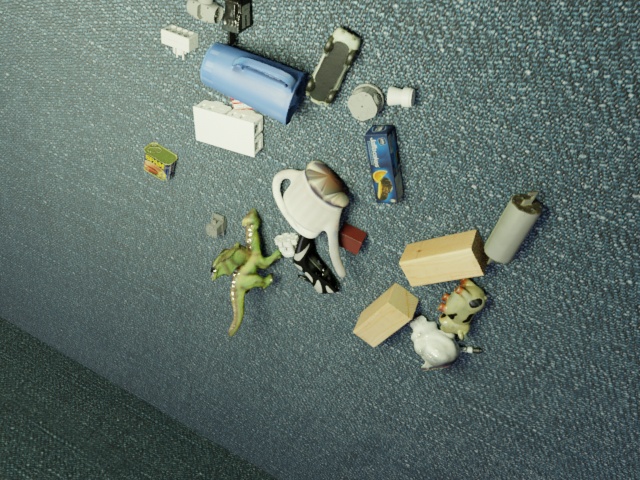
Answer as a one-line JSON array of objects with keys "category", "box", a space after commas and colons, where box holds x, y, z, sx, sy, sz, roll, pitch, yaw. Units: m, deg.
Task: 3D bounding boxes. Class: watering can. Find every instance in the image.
[{"category": "watering can", "box": [0.004, -0.072, 1.431, 0.349, 0.105, 0.220, 50, 134, 6]}]

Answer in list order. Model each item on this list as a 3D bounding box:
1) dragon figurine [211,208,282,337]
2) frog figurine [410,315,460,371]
[{"category": "dragon figurine", "box": [-0.259, 0.101, 1.602, 0.123, 0.413, 0.240, 17, 172, 35]}, {"category": "frog figurine", "box": [0.346, 0.304, 1.559, 0.122, 0.138, 0.160, 145, 109, -77]}]
